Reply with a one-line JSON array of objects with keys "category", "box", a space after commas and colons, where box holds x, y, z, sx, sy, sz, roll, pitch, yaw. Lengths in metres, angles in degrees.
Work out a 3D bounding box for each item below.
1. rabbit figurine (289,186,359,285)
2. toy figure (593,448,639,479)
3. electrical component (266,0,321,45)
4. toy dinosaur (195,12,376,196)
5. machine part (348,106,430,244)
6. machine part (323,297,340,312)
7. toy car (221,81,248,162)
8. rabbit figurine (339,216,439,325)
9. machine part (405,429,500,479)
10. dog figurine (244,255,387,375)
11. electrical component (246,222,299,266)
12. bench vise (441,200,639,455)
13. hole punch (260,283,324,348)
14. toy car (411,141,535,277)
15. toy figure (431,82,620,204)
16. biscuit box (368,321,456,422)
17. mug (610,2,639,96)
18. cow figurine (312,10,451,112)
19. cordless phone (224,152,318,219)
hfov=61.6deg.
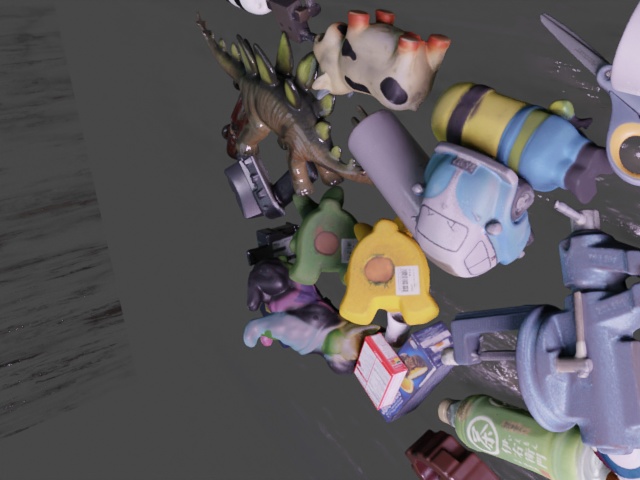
[{"category": "rabbit figurine", "box": [-0.002, -0.003, 0.864, 0.170, 0.121, 0.159, 154, 106, -82]}, {"category": "toy figure", "box": [0.313, 0.225, 0.541, 0.064, 0.058, 0.154, -20, 89, 53]}, {"category": "electrical component", "box": [-0.038, -0.342, 0.806, 0.102, 0.045, 0.078, 38, 165, 46]}, {"category": "toy dinosaur", "box": [-0.072, -0.222, 0.858, 0.472, 0.105, 0.198, 39, 139, 32]}, {"category": "machine part", "box": [0.109, -0.081, 0.681, 0.243, 0.079, 0.079, 57, 147, 23]}, {"category": "machine part", "box": [0.031, 0.170, 0.961, 0.039, 0.084, 0.139, -39, 81, 34]}, {"category": "toy car", "box": [-0.150, -0.230, 1.039, 0.089, 0.053, 0.202, 61, 150, 22]}, {"category": "rabbit figurine", "box": [0.090, 0.047, 0.735, 0.173, 0.122, 0.162, 47, -149, -66]}, {"category": "machine part", "box": [0.198, 0.339, 0.740, 0.179, 0.056, 0.179, 44, 161, 19]}, {"category": "dog figurine", "box": [-0.004, 0.120, 0.880, 0.108, 0.219, 0.191, 48, -137, -70]}, {"category": "electrical component", "box": [-0.092, 0.017, 1.018, 0.048, 0.119, 0.074, 18, 124, 53]}, {"category": "bench vise", "box": [0.218, 0.087, 0.531, 0.241, 0.129, 0.223, -18, 79, 49]}, {"category": "hole punch", "box": [-0.050, 0.134, 1.051, 0.142, 0.092, 0.115, 55, 143, 31]}, {"category": "toy car", "box": [0.147, -0.017, 0.545, 0.109, 0.103, 0.161, 38, 170, 37]}, {"category": "toy figure", "box": [0.191, -0.103, 0.527, 0.180, 0.082, 0.089, 40, 169, 45]}, {"category": "biscuit box", "box": [0.139, 0.203, 0.807, 0.059, 0.063, 0.202, 55, 146, 28]}, {"category": "mug", "box": [0.283, -0.143, 0.376, 0.107, 0.081, 0.109, 33, 126, 31]}, {"category": "cow figurine", "box": [0.061, -0.220, 0.679, 0.195, 0.085, 0.127, 41, 133, 38]}, {"category": "cordless phone", "box": [-0.084, -0.127, 0.984, 0.184, 0.089, 0.146, -34, 78, 48]}]
